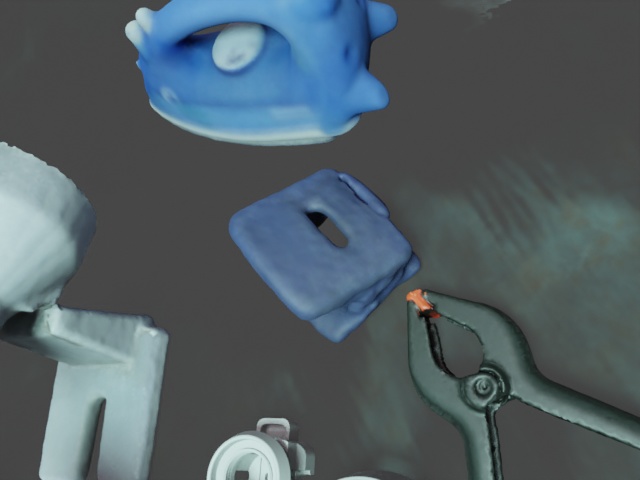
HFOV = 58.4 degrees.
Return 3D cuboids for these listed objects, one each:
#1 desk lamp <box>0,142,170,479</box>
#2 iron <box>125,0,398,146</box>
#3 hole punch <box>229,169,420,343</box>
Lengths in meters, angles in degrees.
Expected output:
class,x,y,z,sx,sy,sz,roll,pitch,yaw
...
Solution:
class,x,y,z,sx,sy,sz,roll,pitch,yaw
desk lamp,-0.203,0.063,0.400,0.117,0.214,0.203,-7,67,19
iron,-0.073,-0.160,0.479,0.257,0.142,0.118,-1,69,21
hole punch,0.004,0.001,0.412,0.101,0.091,0.108,-43,60,1
